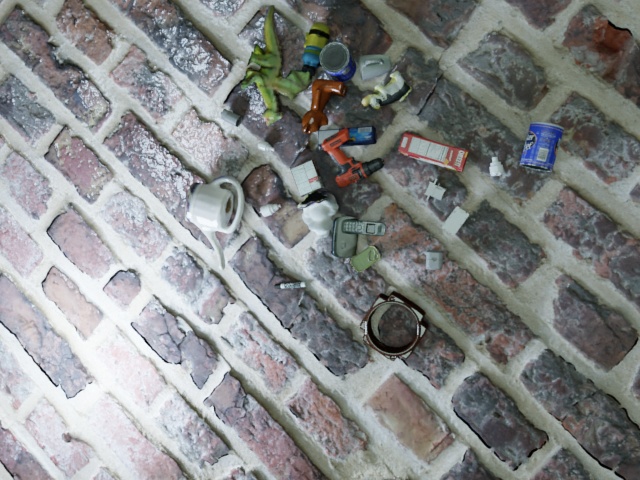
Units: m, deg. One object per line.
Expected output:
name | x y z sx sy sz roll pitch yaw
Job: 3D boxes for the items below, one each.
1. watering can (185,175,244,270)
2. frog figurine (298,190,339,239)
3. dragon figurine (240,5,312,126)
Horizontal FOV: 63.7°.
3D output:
watering can | -0.403 -0.077 1.912 0.225 0.104 0.346 15 94 14
frog figurine | 0.006 -0.092 1.832 0.137 0.125 0.156 -25 122 5
dragon figurine | -0.145 -0.619 1.870 0.242 0.123 0.408 20 97 -5
